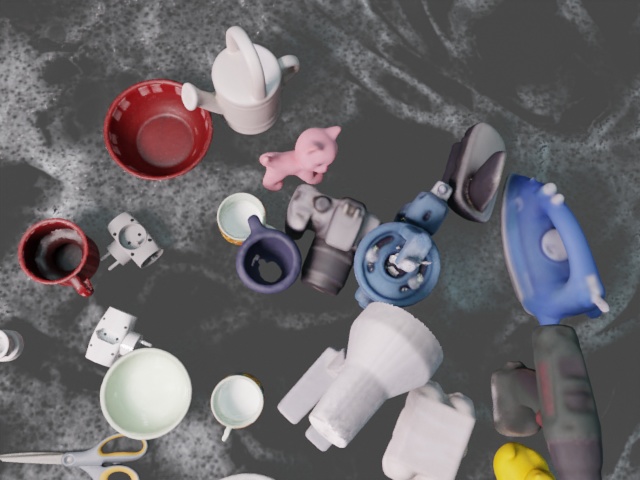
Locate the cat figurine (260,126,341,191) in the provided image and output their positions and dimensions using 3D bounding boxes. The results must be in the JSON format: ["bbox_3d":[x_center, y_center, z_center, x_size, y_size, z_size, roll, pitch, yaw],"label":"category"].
[{"bbox_3d":[-0.028,-0.127,0.861,0.128,0.117,0.067,-13,80,-7],"label":"cat figurine"}]

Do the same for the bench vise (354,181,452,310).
[{"bbox_3d":[0.119,-0.003,0.797,0.121,0.219,0.207,15,78,-1],"label":"bench vise"}]

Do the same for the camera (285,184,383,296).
[{"bbox_3d":[0.008,0.003,0.847,0.143,0.100,0.137,22,78,0],"label":"camera"}]

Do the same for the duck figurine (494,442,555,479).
[{"bbox_3d":[0.302,0.341,0.814,0.077,0.086,0.104,-38,84,-10],"label":"duck figurine"}]

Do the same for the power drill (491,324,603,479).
[{"bbox_3d":[0.306,0.232,0.773,0.075,0.208,0.230,-1,79,-4],"label":"power drill"}]

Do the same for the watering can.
[{"bbox_3d":[-0.112,-0.231,0.834,0.101,0.194,0.173,42,79,4],"label":"watering can"}]

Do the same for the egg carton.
[{"bbox_3d":[0.158,0.283,0.822,0.107,0.069,0.150,23,78,0],"label":"egg carton"}]

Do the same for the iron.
[{"bbox_3d":[0.351,0.001,0.855,0.119,0.141,0.258,-16,81,-7],"label":"iron"}]

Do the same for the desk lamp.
[{"bbox_3d":[0.049,0.190,0.757,0.118,0.213,0.203,42,79,4],"label":"desk lamp"}]

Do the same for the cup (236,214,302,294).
[{"bbox_3d":[-0.079,0.025,0.839,0.092,0.095,0.118,-21,81,-8],"label":"cup"}]

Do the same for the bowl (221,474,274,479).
[{"bbox_3d":[-0.100,0.397,0.776,0.167,0.074,0.167,1,79,-4],"label":"bowl"}]

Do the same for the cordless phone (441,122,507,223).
[{"bbox_3d":[0.249,-0.113,0.846,0.094,0.185,0.148,15,78,-1],"label":"cordless phone"}]
